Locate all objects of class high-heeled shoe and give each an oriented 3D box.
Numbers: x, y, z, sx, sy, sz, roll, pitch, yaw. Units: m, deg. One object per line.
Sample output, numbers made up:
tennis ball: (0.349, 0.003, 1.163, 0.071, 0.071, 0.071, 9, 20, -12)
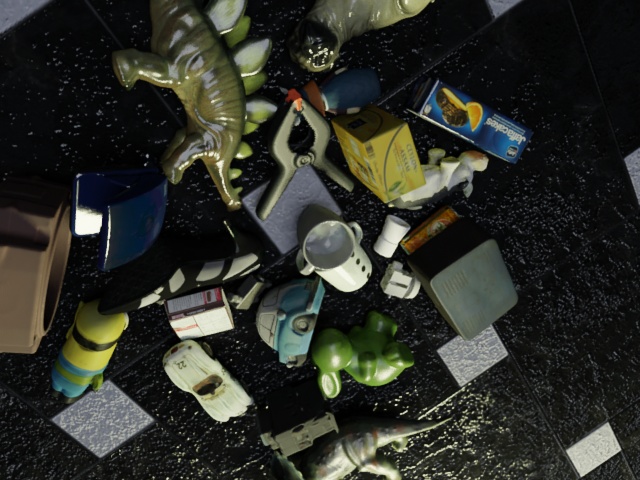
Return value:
high-heeled shoe: (-0.198, 0.057, 0.810, 0.249, 0.086, 0.145, -34, 146, -11)

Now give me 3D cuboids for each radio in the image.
radio: (0.254, 0.071, 0.931, 0.131, 0.073, 0.229, -38, 135, 2)

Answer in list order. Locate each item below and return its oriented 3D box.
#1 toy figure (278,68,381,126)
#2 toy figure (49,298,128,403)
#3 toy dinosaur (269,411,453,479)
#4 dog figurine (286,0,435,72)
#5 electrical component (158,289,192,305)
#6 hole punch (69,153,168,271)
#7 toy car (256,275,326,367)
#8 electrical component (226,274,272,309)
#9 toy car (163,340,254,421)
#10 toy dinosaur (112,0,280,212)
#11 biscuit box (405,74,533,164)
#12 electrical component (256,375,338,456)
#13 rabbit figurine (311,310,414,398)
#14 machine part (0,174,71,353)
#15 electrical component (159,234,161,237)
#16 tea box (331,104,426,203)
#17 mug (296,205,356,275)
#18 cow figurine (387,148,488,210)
toy figure: (0.011, -0.208, 0.789, 0.154, 0.064, 0.057, -18, 153, -2)
toy figure: (-0.359, 0.174, 0.832, 0.082, 0.089, 0.180, 26, 101, -29)
toy dinosaur: (0.051, 0.410, 1.035, 0.405, 0.131, 0.192, -41, 117, -3)
dog figurine: (0.061, -0.309, 0.749, 0.172, 0.121, 0.190, 20, 120, -19)
electrical component: (-0.249, 0.061, 0.839, 0.078, 0.045, 0.102, -43, 116, 3)
hole punch: (-0.250, -0.032, 0.695, 0.116, 0.092, 0.142, -13, 133, -39)
toy car: (-0.054, 0.128, 0.898, 0.103, 0.109, 0.161, 18, 123, 3)
electrical component: (-0.114, 0.082, 0.868, 0.063, 0.021, 0.094, -50, 160, 8)
toy car: (-0.187, 0.243, 0.918, 0.073, 0.056, 0.201, -33, 124, 0)
toy dinosaur: (-0.167, -0.237, 0.708, 0.199, 0.105, 0.470, -25, 126, -12)
biscuit box: (0.239, -0.191, 0.856, 0.202, 0.059, 0.062, 20, 106, -22)
electrical component: (-0.045, 0.316, 0.963, 0.134, 0.115, 0.058, -22, 114, -7)
rabbit figurine: (0.047, 0.194, 0.939, 0.170, 0.121, 0.159, 18, 129, -36)
machine part: (-0.385, 0.029, 0.701, 0.087, 0.201, 0.201, 12, 108, -20)
electrical component: (-0.285, -0.036, 0.786, 0.075, 0.048, 0.119, -20, 116, -7)
tea box: (0.081, -0.131, 0.778, 0.068, 0.170, 0.098, -25, 118, -2)
mug: (-0.002, -0.003, 0.845, 0.081, 0.107, 0.109, 22, 109, -21)
cow figurine: (0.192, -0.096, 0.879, 0.167, 0.068, 0.098, -7, 119, -9)
